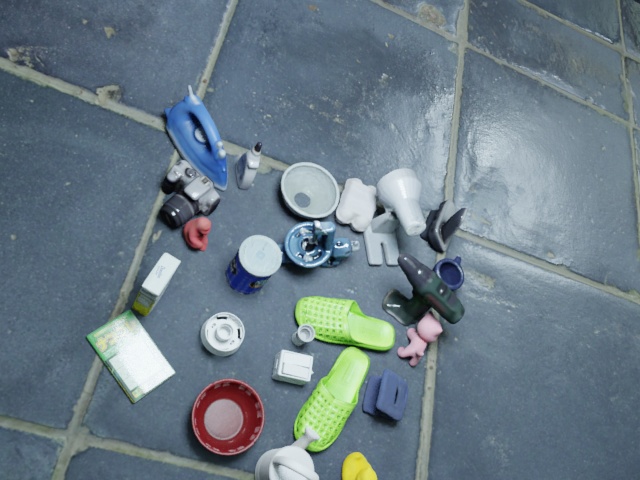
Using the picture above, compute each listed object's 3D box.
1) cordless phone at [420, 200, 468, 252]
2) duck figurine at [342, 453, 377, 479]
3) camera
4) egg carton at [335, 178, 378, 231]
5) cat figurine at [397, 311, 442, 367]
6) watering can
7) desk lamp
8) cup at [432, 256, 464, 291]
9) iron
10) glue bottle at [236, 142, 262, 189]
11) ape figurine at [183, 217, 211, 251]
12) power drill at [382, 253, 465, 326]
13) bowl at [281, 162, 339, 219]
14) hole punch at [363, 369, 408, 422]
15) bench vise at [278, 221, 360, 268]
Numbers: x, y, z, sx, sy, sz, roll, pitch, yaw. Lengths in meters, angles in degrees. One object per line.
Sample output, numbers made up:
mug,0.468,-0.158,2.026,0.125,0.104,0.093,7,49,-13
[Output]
cordless phone,0.380,-0.061,1.641,0.094,0.184,0.148,29,59,-9
duck figurine,0.098,0.539,1.306,0.078,0.086,0.104,-3,69,-24
camera,-0.334,-0.108,1.400,0.143,0.100,0.137,43,58,-1
egg carton,0.104,-0.098,1.605,0.107,0.069,0.150,24,60,-12
cat figurine,0.271,0.255,1.491,0.067,0.117,0.128,33,59,-6
watering can,-0.062,0.477,1.201,0.101,0.193,0.173,17,62,-15
desk lamp,0.206,-0.059,1.547,0.118,0.213,0.203,1,67,-23
cup,0.348,0.099,1.608,0.092,0.094,0.118,40,58,-2
iron,-0.292,-0.263,1.464,0.119,0.141,0.258,-27,80,-31
glue bottle,-0.177,-0.201,1.467,0.037,0.173,0.078,0,67,-23
ape figurine,-0.290,-0.024,1.387,0.076,0.092,0.078,42,58,-1
power drill,0.250,0.143,1.479,0.230,0.208,0.076,37,58,-4
bowl,-0.035,-0.122,1.552,0.168,0.074,0.167,9,64,-20
hole punch,0.172,0.382,1.406,0.101,0.091,0.109,23,60,-12
bench vise,0.008,-0.006,1.433,0.208,0.219,0.121,-18,75,-29
